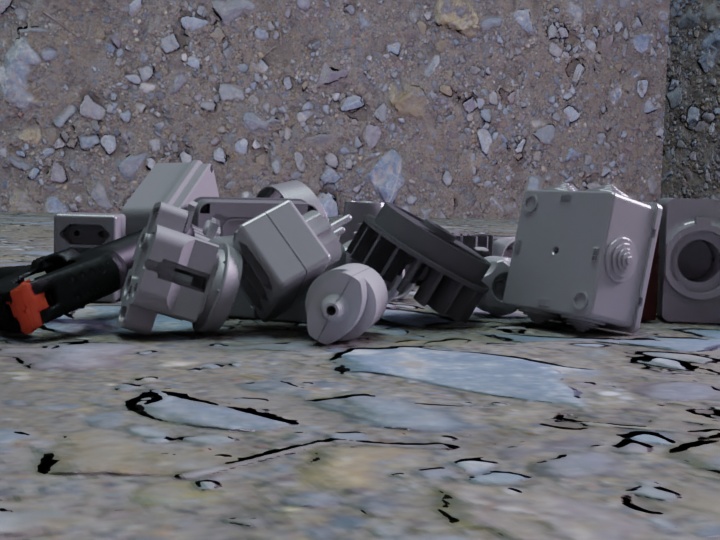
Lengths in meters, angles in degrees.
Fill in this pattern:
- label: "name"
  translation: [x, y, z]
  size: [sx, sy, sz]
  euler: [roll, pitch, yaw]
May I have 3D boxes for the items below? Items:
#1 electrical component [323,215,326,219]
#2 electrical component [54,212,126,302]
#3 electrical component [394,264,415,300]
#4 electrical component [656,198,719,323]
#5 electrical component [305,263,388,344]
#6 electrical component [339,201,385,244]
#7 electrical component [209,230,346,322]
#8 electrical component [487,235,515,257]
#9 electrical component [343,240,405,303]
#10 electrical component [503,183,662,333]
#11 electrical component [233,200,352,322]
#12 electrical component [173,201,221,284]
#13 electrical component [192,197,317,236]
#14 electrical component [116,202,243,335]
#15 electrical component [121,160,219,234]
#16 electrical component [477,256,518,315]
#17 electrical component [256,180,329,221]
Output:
- label: "electrical component"
  translation: [-0.043, -0.024, 1.066]
  size: [0.043, 0.062, 0.043]
  euler: [2, 5, 0]
- label: "electrical component"
  translation: [-0.207, -0.012, 0.841]
  size: [0.047, 0.065, 0.076]
  euler: [1, 4, -2]
- label: "electrical component"
  translation: [0.000, 0.000, 0.905]
  size: [0.079, 0.043, 0.077]
  euler: [1, 5, -13]
- label: "electrical component"
  translation: [0.297, -0.006, 0.794]
  size: [0.150, 0.089, 0.062]
  euler: [2, 5, 6]
- label: "electrical component"
  translation: [-0.010, 0.020, 0.649]
  size: [0.043, 0.043, 0.081]
  euler: [2, 5, 9]
- label: "electrical component"
  translation: [0.002, -0.026, 1.022]
  size: [0.043, 0.077, 0.079]
  euler: [3, 5, 11]
- label: "electrical component"
  translation: [-0.060, 0.002, 0.754]
  size: [0.095, 0.059, 0.054]
  euler: [3, 5, 19]
- label: "electrical component"
  translation: [0.153, -0.013, 1.114]
  size: [0.079, 0.044, 0.077]
  euler: [0, 5, -32]
- label: "electrical component"
  translation: [-0.040, -0.001, 0.840]
  size: [0.138, 0.052, 0.074]
  euler: [1, 5, -11]
- label: "electrical component"
  translation: [0.148, -0.009, 0.731]
  size: [0.048, 0.099, 0.100]
  euler: [14, -4, -36]
- label: "electrical component"
  translation: [-0.038, -0.013, 0.687]
  size: [0.077, 0.047, 0.065]
  euler: [-30, -13, -24]
- label: "electrical component"
  translation: [-0.141, -0.014, 0.888]
  size: [0.063, 0.078, 0.121]
  euler: [23, 1, -9]
- label: "electrical component"
  translation: [-0.099, -0.027, 0.994]
  size: [0.113, 0.078, 0.057]
  euler: [0, 8, -16]
- label: "electrical component"
  translation: [-0.107, 0.005, 0.651]
  size: [0.057, 0.078, 0.058]
  euler: [19, -7, -21]
- label: "electrical component"
  translation: [-0.180, -0.051, 1.050]
  size: [0.057, 0.078, 0.113]
  euler: [0, 31, 12]
- label: "electrical component"
  translation: [0.100, 0.011, 0.807]
  size: [0.043, 0.043, 0.062]
  euler: [1, 3, -11]
- label: "electrical component"
  translation: [-0.074, -0.049, 1.184]
  size: [0.064, 0.099, 0.099]
  euler: [-9, 10, -34]
